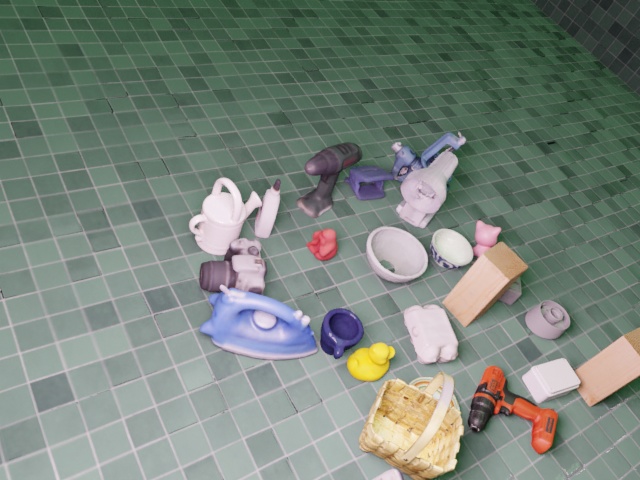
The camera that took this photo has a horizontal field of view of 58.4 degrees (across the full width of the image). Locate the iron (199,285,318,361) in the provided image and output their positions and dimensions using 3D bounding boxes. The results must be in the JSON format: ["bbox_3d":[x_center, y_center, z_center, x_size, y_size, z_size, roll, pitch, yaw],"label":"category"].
[{"bbox_3d":[-0.108,0.165,1.188,0.258,0.141,0.118,16,47,-10],"label":"iron"}]

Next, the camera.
[{"bbox_3d":[-0.194,0.062,1.268,0.137,0.100,0.143,3,50,-21],"label":"camera"}]

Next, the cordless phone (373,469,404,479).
[{"bbox_3d":[0.100,0.481,0.974,0.094,0.185,0.147,2,51,-22],"label":"cordless phone"}]

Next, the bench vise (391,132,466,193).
[{"bbox_3d":[0.315,-0.237,1.670,0.207,0.219,0.121,16,47,-10],"label":"bench vise"}]

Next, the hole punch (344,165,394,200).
[{"bbox_3d":[0.140,-0.178,1.631,0.109,0.091,0.101,-10,56,-30],"label":"hole punch"}]

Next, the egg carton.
[{"bbox_3d":[0.259,0.221,1.351,0.107,0.069,0.150,0,51,-24],"label":"egg carton"}]

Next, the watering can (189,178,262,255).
[{"bbox_3d":[-0.214,-0.066,1.305,0.101,0.194,0.173,35,46,8],"label":"watering can"}]

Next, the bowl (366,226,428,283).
[{"bbox_3d":[0.186,0.050,1.465,0.168,0.074,0.167,12,47,-14],"label":"bowl"}]

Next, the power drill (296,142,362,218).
[{"bbox_3d":[0.014,-0.159,1.478,0.075,0.208,0.230,40,47,13],"label":"power drill"}]

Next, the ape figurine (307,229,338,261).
[{"bbox_3d":[0.013,0.005,1.415,0.076,0.092,0.078,19,46,-8],"label":"ape figurine"}]

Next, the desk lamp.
[{"bbox_3d":[0.293,-0.136,1.577,0.118,0.213,0.204,36,46,9],"label":"desk lamp"}]

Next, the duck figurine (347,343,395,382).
[{"bbox_3d":[0.115,0.257,1.245,0.105,0.086,0.077,-5,53,-27],"label":"duck figurine"}]

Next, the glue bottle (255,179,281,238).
[{"bbox_3d":[-0.121,-0.085,1.378,0.037,0.173,0.078,8,48,-17],"label":"glue bottle"}]

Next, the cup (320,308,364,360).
[{"bbox_3d":[0.036,0.219,1.237,0.092,0.095,0.118,18,46,-8],"label":"cup"}]

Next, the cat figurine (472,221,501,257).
[{"bbox_3d":[0.464,0.013,1.589,0.067,0.117,0.127,5,49,-19],"label":"cat figurine"}]
